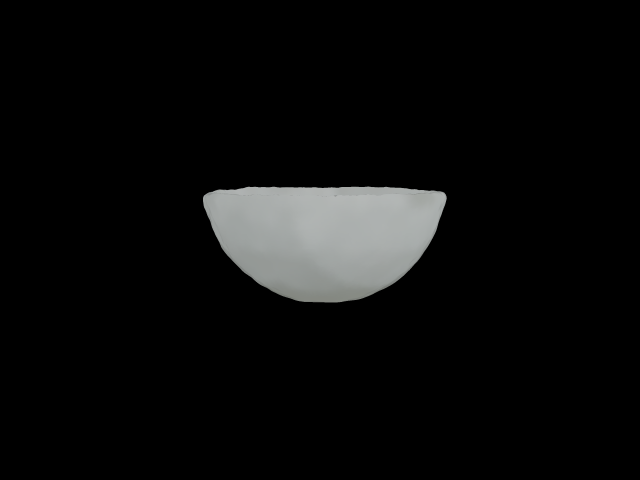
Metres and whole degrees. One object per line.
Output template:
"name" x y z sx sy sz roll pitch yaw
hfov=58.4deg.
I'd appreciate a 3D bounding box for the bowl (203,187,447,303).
"bowl" 0.004 0.001 0.400 0.167 0.075 0.167 0 7 0
